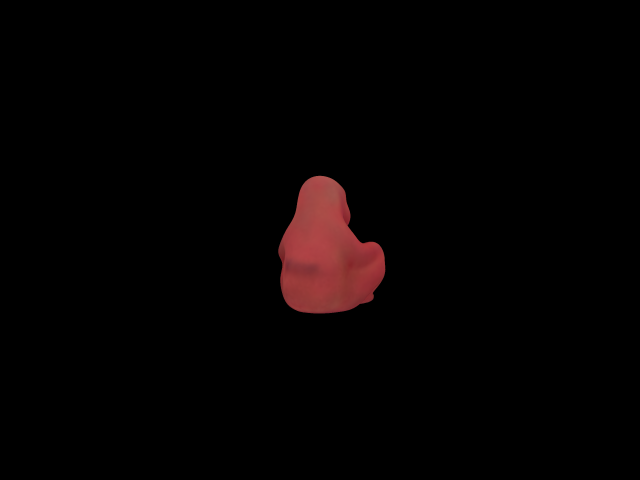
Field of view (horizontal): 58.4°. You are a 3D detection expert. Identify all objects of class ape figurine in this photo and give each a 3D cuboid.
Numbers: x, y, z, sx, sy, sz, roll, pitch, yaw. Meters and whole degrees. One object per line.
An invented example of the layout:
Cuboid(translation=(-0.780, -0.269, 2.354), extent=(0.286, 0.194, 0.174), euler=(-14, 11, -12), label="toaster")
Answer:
Cuboid(translation=(0.004, 0.001, 0.400), extent=(0.077, 0.092, 0.076), euler=(5, 8, 36), label="ape figurine")
